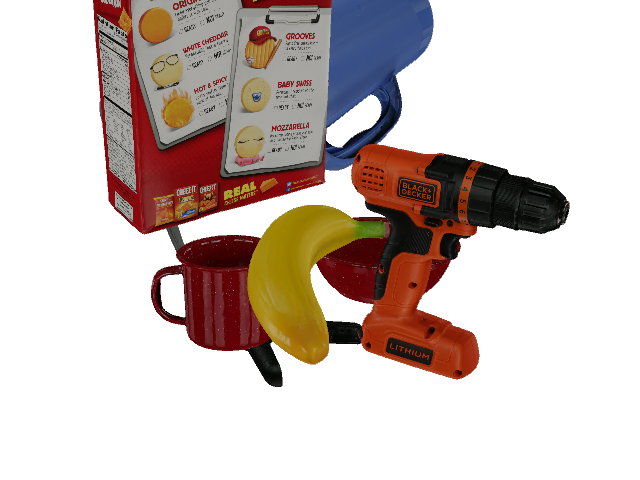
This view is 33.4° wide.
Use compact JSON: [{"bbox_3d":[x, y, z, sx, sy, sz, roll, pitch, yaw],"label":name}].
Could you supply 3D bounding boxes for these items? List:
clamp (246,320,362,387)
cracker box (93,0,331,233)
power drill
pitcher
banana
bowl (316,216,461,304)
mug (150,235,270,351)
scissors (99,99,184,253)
[{"bbox_3d":[-0.075,0.111,1.243,0.210,0.036,0.164,13,22,29],"label":"clamp"},{"bbox_3d":[-0.076,-0.129,0.772,0.163,0.214,0.072,-18,34,-31],"label":"cracker box"},{"bbox_3d":[0.108,0.019,0.904,0.185,0.188,0.057,16,24,25],"label":"power drill"},{"bbox_3d":[0.015,-0.181,1.071,0.145,0.149,0.242,15,37,35],"label":"pitcher"},{"bbox_3d":[-0.009,0.016,0.650,0.070,0.037,0.197,4,24,13],"label":"banana"},{"bbox_3d":[0.063,0.025,1.102,0.162,0.055,0.162,1,18,-1],"label":"bowl"},{"bbox_3d":[-0.094,0.048,0.960,0.117,0.081,0.093,-3,19,-8],"label":"mug"},{"bbox_3d":[-0.174,-0.082,1.186,0.016,0.201,0.096,-16,20,46],"label":"scissors"}]
